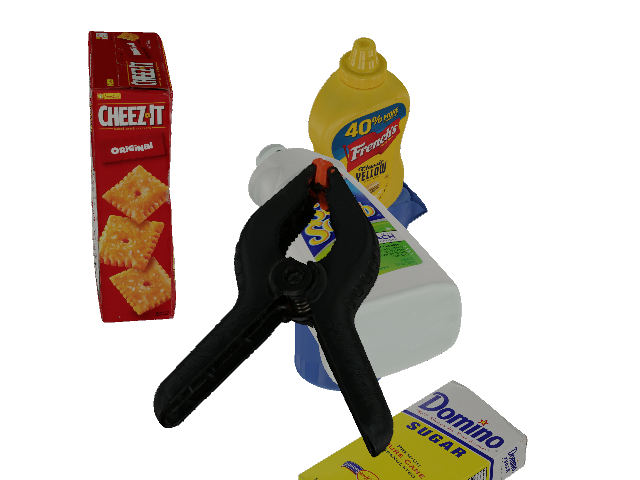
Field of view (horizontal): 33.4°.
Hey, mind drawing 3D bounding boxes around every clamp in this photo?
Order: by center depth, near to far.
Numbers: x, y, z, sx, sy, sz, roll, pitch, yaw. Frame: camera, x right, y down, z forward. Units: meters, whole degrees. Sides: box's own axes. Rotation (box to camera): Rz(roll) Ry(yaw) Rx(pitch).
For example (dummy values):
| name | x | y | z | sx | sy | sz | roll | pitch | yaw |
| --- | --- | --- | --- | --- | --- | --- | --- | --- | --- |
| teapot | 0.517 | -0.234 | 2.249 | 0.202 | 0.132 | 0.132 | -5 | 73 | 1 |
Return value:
| name | x | y | z | sx | sy | sz | roll | pitch | yaw |
| --- | --- | --- | --- | --- | --- | --- | --- | --- | --- |
| clamp | -0.003 | 0.035 | 0.560 | 0.120 | 0.171 | 0.039 | 16 | -28 | 10 |

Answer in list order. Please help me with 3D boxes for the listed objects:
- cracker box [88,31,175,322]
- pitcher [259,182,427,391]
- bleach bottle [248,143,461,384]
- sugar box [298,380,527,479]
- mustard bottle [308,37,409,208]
| name | x | y | z | sx | sy | sz | roll | pitch | yaw |
| --- | --- | --- | --- | --- | --- | --- | --- | --- | --- |
| cracker box | -0.167 | -0.060 | 0.945 | 0.072 | 0.214 | 0.164 | -2 | 28 | -12 |
| pitcher | 0.019 | 0.045 | 1.228 | 0.144 | 0.243 | 0.149 | -17 | 31 | -41 |
| bleach bottle | 0.002 | -0.002 | 0.779 | 0.102 | 0.068 | 0.251 | -16 | 36 | -17 |
| sugar box | 0.079 | 0.192 | 0.896 | 0.176 | 0.048 | 0.093 | -29 | 45 | -25 |
| mustard bottle | 0.035 | -0.101 | 0.961 | 0.096 | 0.192 | 0.058 | -22 | 52 | -20 |
